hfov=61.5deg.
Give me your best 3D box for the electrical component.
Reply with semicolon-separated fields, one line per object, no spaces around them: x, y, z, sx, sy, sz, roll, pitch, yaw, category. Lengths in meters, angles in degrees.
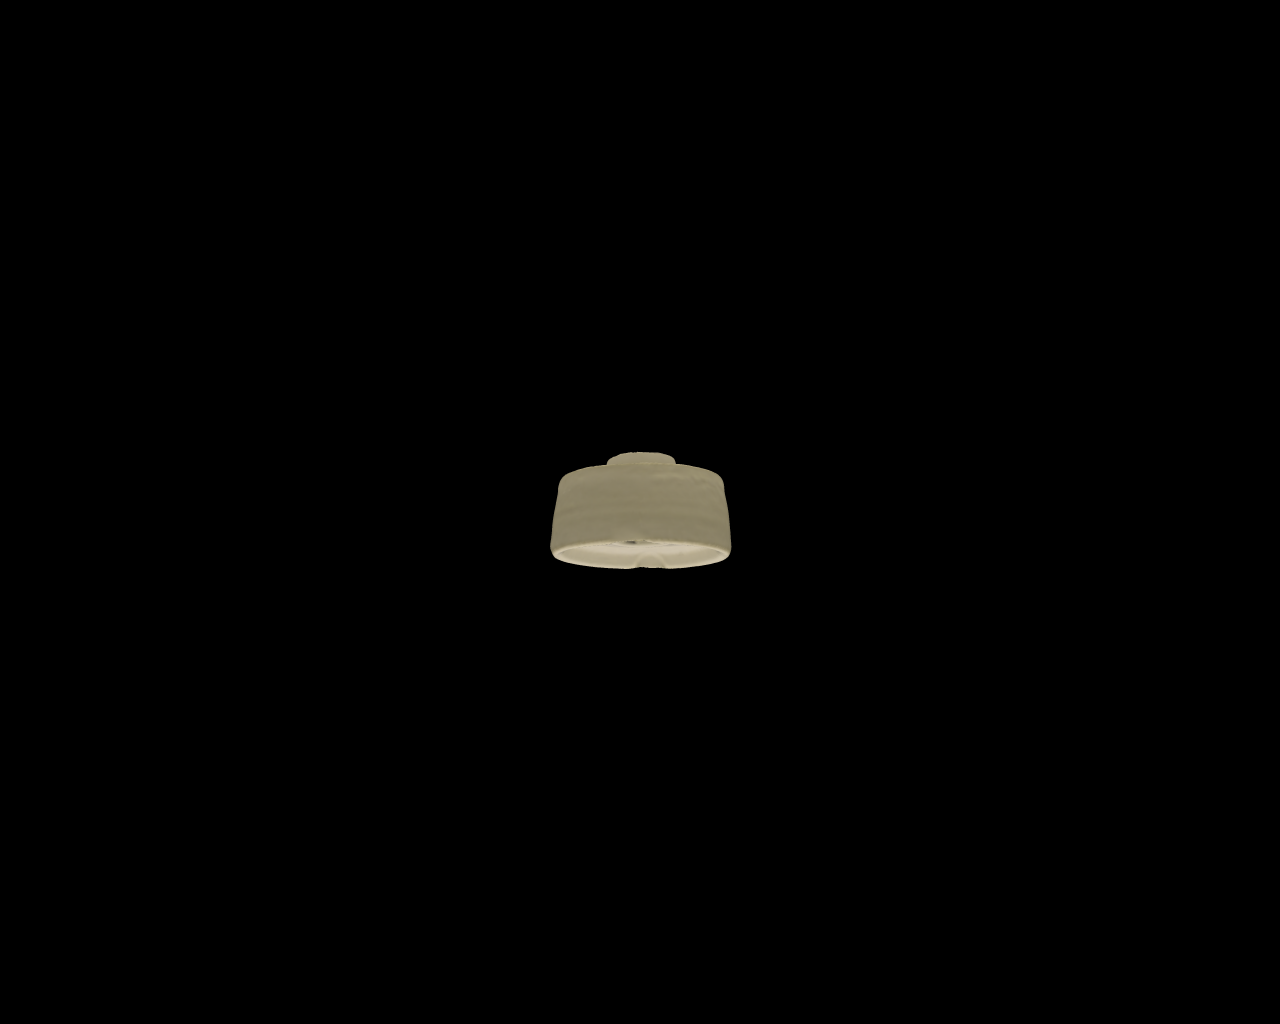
0.001;-0.003;0.650;0.108;0.060;0.108;0;-11;0;electrical component
